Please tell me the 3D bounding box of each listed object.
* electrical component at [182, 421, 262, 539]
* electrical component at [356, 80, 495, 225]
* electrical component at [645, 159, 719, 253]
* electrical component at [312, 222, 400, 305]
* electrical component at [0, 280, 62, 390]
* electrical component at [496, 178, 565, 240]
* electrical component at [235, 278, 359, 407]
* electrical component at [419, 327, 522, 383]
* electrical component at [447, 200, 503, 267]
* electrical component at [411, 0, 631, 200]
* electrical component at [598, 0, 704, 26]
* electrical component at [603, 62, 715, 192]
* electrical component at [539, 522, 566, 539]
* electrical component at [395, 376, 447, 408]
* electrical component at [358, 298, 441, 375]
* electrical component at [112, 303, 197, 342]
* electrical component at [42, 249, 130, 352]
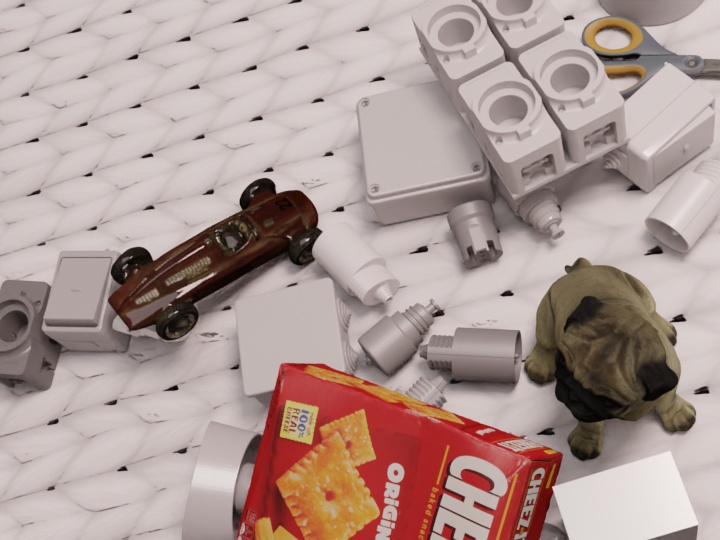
[{"bbox_3d":[-0.112,0.172,0.859,0.064,0.099,0.099,6,69,12],"label":"electrical component"},{"bbox_3d":[0.058,-0.107,0.955,0.109,0.056,0.108,-11,64,11],"label":"electrical component"},{"bbox_3d":[0.275,-0.059,0.878,0.043,0.043,0.081,36,80,26],"label":"electrical component"},{"bbox_3d":[0.000,0.000,0.932,0.043,0.043,0.081,-42,62,-5],"label":"electrical component"},{"bbox_3d":[-0.309,0.058,0.988,0.050,0.055,0.089,2,67,17],"label":"electrical component"},{"bbox_3d":[0.149,-0.059,0.916,0.040,0.040,0.078,-31,62,1],"label":"electrical component"},{"bbox_3d":[-0.054,0.064,0.915,0.100,0.048,0.099,-14,64,10],"label":"electrical component"},{"bbox_3d":[0.089,0.068,0.875,0.081,0.043,0.043,2,67,17],"label":"electrical component"},{"bbox_3d":[0.100,-0.031,0.920,0.040,0.040,0.046,-18,69,8],"label":"electrical component"},{"bbox_3d":[0.128,-0.164,0.890,0.105,0.060,0.186,-27,58,1],"label":"electrical component"},{"bbox_3d":[0.265,-0.283,0.971,0.108,0.060,0.108,-6,65,13],"label":"electrical component"},{"bbox_3d":[0.247,-0.112,0.900,0.096,0.061,0.061,-42,62,-5],"label":"electrical component"},{"bbox_3d":[0.125,0.217,0.799,0.048,0.048,0.062,8,75,19],"label":"electrical component"},{"bbox_3d":[0.039,0.117,0.868,0.081,0.043,0.043,-44,63,-6],"label":"electrical component"},{"bbox_3d":[0.034,0.053,0.899,0.078,0.040,0.040,-40,62,-4],"label":"electrical component"},{"bbox_3d":[-0.180,0.036,0.963,0.055,0.048,0.066,16,48,19],"label":"electrical component"},{"bbox_3d":[-0.244,0.021,0.983,0.062,0.061,0.096,0,67,16],"label":"electrical component"}]
